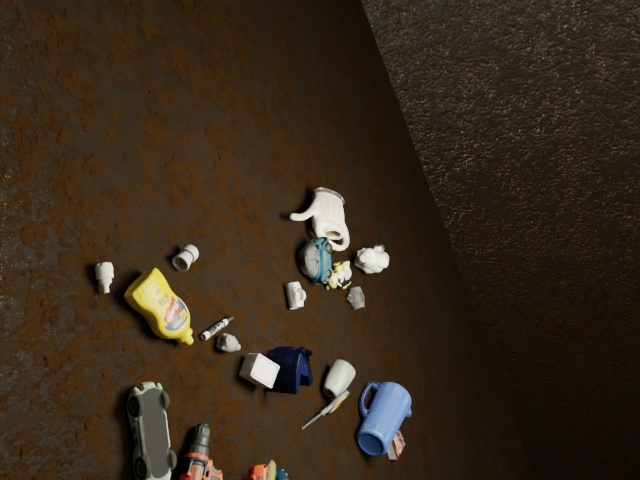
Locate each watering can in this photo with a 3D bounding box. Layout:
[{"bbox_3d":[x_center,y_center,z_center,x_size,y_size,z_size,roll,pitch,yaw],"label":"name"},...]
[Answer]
[{"bbox_3d":[0.006,-0.093,1.853,0.103,0.229,0.343,-21,-34,29],"label":"watering can"}]

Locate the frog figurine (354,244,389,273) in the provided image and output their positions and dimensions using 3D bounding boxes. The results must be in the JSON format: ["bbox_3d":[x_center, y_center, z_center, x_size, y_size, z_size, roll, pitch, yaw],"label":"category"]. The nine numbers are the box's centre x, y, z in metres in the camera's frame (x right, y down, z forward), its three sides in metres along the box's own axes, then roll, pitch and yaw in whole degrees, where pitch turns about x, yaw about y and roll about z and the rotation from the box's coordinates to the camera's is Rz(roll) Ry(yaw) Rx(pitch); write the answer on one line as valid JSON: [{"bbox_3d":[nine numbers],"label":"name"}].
[{"bbox_3d":[0.204,0.085,2.036,0.137,0.121,0.161,6,15,5],"label":"frog figurine"}]

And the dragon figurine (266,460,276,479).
[{"bbox_3d":[-0.188,0.680,1.071,0.121,0.419,0.240,-27,-37,35],"label":"dragon figurine"}]
